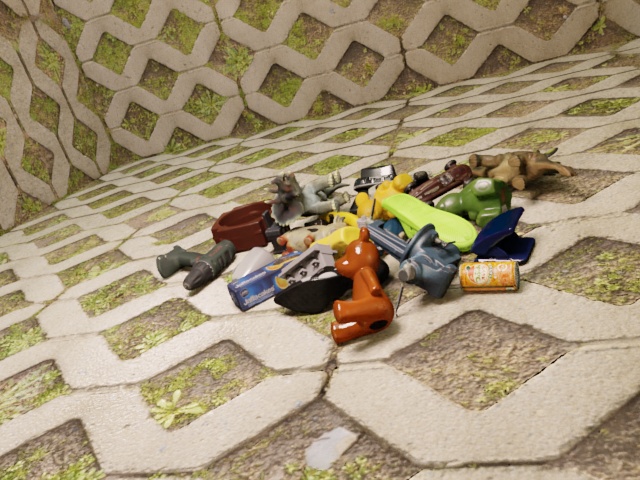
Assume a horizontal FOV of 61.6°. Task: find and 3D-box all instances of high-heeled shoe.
[{"bbox_3d":[0.027,0.087,1.177,0.249,0.086,0.145,-6,23,12],"label":"high-heeled shoe"}]

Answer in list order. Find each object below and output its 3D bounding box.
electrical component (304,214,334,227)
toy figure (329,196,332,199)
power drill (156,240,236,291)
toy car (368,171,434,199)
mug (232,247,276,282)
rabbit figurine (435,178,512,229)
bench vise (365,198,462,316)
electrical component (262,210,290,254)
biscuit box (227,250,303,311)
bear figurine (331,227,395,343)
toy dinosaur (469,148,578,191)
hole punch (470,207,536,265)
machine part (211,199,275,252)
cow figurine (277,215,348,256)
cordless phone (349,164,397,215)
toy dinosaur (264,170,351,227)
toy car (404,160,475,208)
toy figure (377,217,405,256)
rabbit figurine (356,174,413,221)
[{"bbox_3d":[-0.005,-0.041,1.501,0.102,0.045,0.078,-20,-25,28],"label":"electrical component"},{"bbox_3d":[0.001,-0.146,1.737,0.089,0.082,0.180,-13,20,16],"label":"toy figure"},{"bbox_3d":[-0.360,0.068,1.498,0.207,0.085,0.232,-5,23,35],"label":"power drill"},{"bbox_3d":[0.242,-0.146,1.571,0.202,0.073,0.056,-17,22,0],"label":"toy car"},{"bbox_3d":[-0.178,0.078,1.343,0.110,0.080,0.107,6,40,35],"label":"mug"},{"bbox_3d":[0.370,-0.099,1.315,0.170,0.121,0.159,-7,18,37],"label":"rabbit figurine"},{"bbox_3d":[0.178,0.024,1.113,0.241,0.128,0.223,35,41,27],"label":"bench vise"},{"bbox_3d":[-0.117,-0.027,1.493,0.048,0.119,0.075,-8,21,23],"label":"electrical component"},{"bbox_3d":[-0.117,0.095,1.284,0.203,0.059,0.063,-27,24,-23],"label":"biscuit box"},{"bbox_3d":[0.068,0.081,1.033,0.132,0.120,0.196,-10,58,-11],"label":"bear figurine"},{"bbox_3d":[0.502,-0.187,1.429,0.198,0.105,0.472,-10,12,-21],"label":"toy dinosaur"},{"bbox_3d":[0.381,-0.007,1.134,0.116,0.092,0.142,-5,29,36],"label":"hole punch"},{"bbox_3d":[-0.216,-0.042,1.644,0.202,0.087,0.201,-13,22,13],"label":"machine part"},{"bbox_3d":[-0.003,-0.004,1.411,0.195,0.085,0.127,-4,27,38],"label":"cow figurine"},{"bbox_3d":[0.165,-0.143,1.642,0.147,0.088,0.184,-5,36,27],"label":"cordless phone"},{"bbox_3d":[-0.026,-0.117,1.529,0.192,0.131,0.405,-12,0,14],"label":"toy dinosaur"},{"bbox_3d":[0.310,-0.142,1.394,0.202,0.053,0.089,-27,65,-16],"label":"toy car"},{"bbox_3d":[0.161,-0.002,1.314,0.064,0.057,0.154,-15,21,51],"label":"toy figure"},{"bbox_3d":[0.163,-0.098,1.457,0.173,0.121,0.162,-32,22,-31],"label":"rabbit figurine"}]
